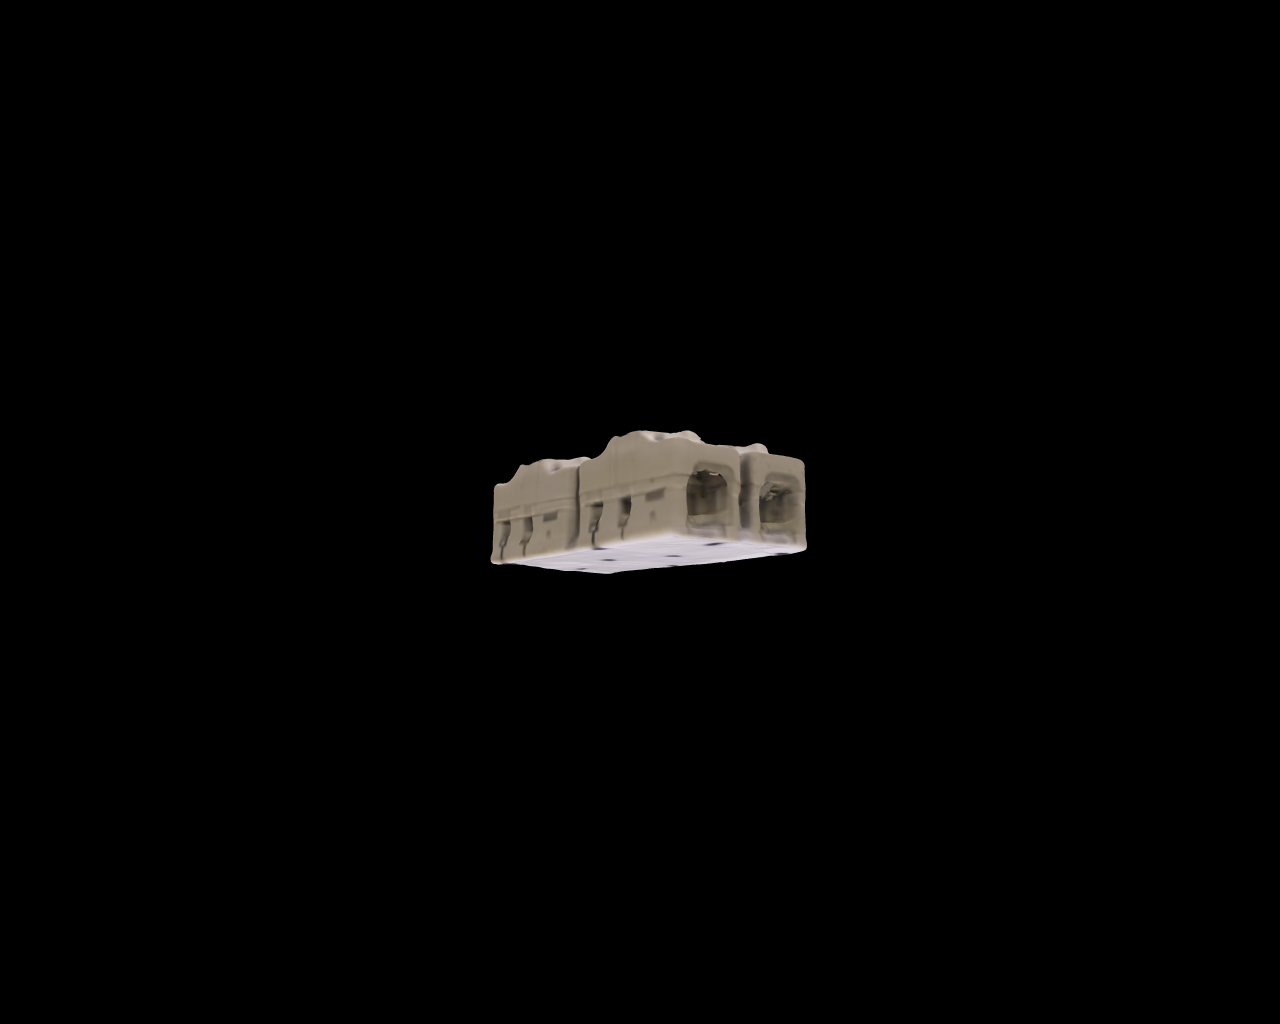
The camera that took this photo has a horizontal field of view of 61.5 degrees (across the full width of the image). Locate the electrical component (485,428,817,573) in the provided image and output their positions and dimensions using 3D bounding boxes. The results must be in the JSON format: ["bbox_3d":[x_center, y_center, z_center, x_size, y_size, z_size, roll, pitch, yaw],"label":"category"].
[{"bbox_3d":[0.001,-0.003,0.650,0.105,0.060,0.186,7,-11,-39],"label":"electrical component"}]
